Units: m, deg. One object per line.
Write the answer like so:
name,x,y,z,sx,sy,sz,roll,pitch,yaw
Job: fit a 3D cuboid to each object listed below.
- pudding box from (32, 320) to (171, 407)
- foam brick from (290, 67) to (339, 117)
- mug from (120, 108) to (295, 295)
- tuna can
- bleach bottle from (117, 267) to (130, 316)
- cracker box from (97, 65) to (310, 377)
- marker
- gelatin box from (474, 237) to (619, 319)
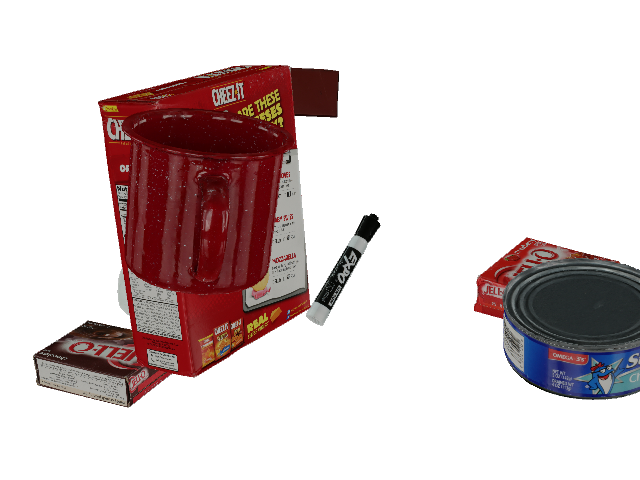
pudding box,-0.210,0.120,1.051,0.114,0.039,0.089,7,20,24
foam brick,-0.024,-0.162,1.163,0.078,0.051,0.053,0,11,-18
mug,-0.062,-0.017,0.575,0.093,0.081,0.117,2,21,-15
tuna can,0.137,0.045,0.549,0.086,0.034,0.086,-4,28,2
bleach bottle,-0.140,0.057,1.435,0.250,0.068,0.103,-11,26,-43
cracker box,-0.086,-0.022,0.853,0.072,0.214,0.163,6,20,34
marker,0.023,0.026,1.020,0.020,0.121,0.020,28,-18,9
gelatin box,0.160,0.031,0.751,0.073,0.030,0.089,16,27,30
